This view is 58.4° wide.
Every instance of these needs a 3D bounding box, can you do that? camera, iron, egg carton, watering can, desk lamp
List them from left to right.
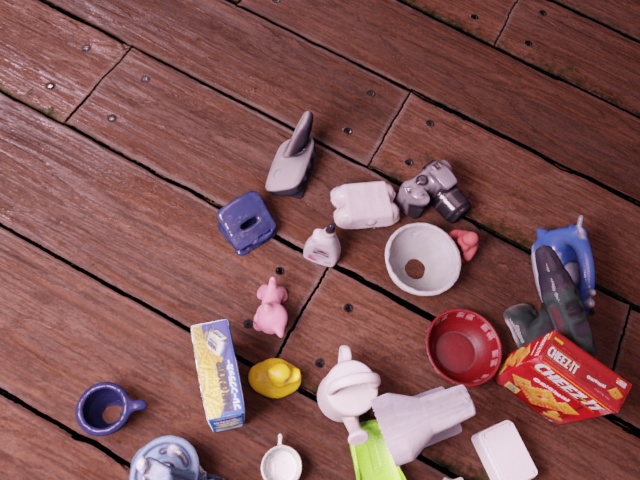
[{"bbox_3d":[0.059,0.281,1.051,0.101,0.194,0.172,-25,72,-17],"label":"watering can"},{"bbox_3d":[0.100,-0.075,1.278,0.150,0.069,0.107,-7,68,-11],"label":"egg carton"},{"bbox_3d":[0.182,0.324,1.040,0.203,0.213,0.118,-17,70,-14],"label":"desk lamp"},{"bbox_3d":[0.268,-0.100,1.296,0.143,0.101,0.136,-35,76,-20],"label":"camera"},{"bbox_3d":[0.551,0.079,1.239,0.119,0.141,0.258,1,67,-8],"label":"iron"}]

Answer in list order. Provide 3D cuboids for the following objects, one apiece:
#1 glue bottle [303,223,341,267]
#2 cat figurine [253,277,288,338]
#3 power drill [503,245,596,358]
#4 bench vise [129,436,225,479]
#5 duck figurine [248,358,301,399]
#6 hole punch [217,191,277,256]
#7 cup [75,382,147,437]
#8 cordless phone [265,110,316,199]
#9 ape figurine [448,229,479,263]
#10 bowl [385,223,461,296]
[{"bbox_3d":[0.011,0.004,1.174,0.078,0.173,0.037,16,66,-1],"label":"glue bottle"},{"bbox_3d":[-0.096,0.136,1.133,0.067,0.117,0.128,4,66,-6],"label":"cat figurine"},{"bbox_3d":[0.457,0.146,1.160,0.076,0.208,0.229,-17,70,-15],"label":"power drill"},{"bbox_3d":[-0.223,0.391,0.949,0.207,0.219,0.121,10,66,-4],"label":"bench vise"},{"bbox_3d":[-0.085,0.260,1.098,0.104,0.086,0.077,5,66,-6],"label":"duck figurine"},{"bbox_3d":[-0.152,-0.036,1.212,0.109,0.091,0.101,-34,75,-20],"label":"hole punch"},{"bbox_3d":[-0.367,0.307,1.032,0.118,0.095,0.091,-4,68,-10],"label":"cup"},{"bbox_3d":[-0.057,-0.185,1.239,0.094,0.185,0.147,15,66,-2],"label":"cordless phone"},{"bbox_3d":[0.319,0.007,1.263,0.076,0.092,0.078,-5,68,-10],"label":"ape figurine"},{"bbox_3d":[0.214,0.051,1.238,0.167,0.074,0.167,3,67,-7],"label":"bowl"}]
